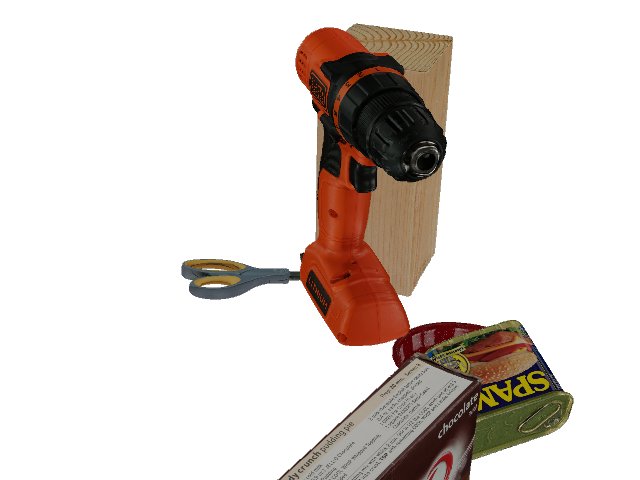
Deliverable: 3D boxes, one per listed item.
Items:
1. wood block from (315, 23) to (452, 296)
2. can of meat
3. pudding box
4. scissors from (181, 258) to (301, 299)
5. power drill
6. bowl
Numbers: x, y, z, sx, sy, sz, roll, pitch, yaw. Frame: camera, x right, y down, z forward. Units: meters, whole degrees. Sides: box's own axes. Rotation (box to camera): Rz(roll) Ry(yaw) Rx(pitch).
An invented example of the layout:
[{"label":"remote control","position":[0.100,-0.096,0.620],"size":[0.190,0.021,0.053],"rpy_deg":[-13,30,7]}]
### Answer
[{"label":"wood block","position":[0.052,-0.068,0.912],"size":[0.091,0.206,0.090],"rpy_deg":[12,32,18]},{"label":"can of meat","position":[0.140,0.120,0.870],"size":[0.102,0.084,0.057],"rpy_deg":[-15,-41,-12]},{"label":"pudding box","position":[0.023,0.114,0.454],"size":[0.039,0.090,0.113],"rpy_deg":[22,39,28]},{"label":"scissors","position":[-0.053,0.044,1.138],"size":[0.202,0.016,0.096],"rpy_deg":[5,21,6]},{"label":"power drill","position":[0.029,-0.028,0.694],"size":[0.057,0.188,0.184],"rpy_deg":[-6,31,-15]},{"label":"bowl","position":[0.153,0.147,1.116],"size":[0.162,0.055,0.162],"rpy_deg":[4,24,-2]}]
